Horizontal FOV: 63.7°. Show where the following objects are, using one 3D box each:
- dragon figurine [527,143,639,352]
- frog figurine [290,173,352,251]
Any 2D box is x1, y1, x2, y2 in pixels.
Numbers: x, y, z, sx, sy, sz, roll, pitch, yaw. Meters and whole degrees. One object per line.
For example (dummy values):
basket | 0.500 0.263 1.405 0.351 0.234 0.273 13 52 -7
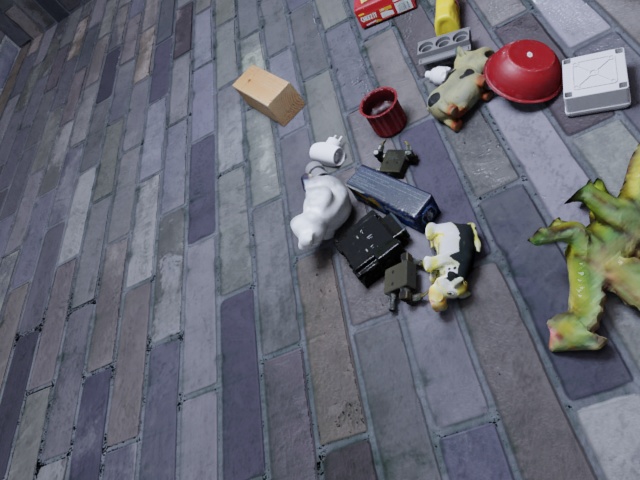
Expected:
dragon figurine | 0.480 0.007 0.775 0.410 0.120 0.246 -42 63 1
frog figurine | 0.003 -0.054 1.066 0.123 0.134 0.163 5 37 3
